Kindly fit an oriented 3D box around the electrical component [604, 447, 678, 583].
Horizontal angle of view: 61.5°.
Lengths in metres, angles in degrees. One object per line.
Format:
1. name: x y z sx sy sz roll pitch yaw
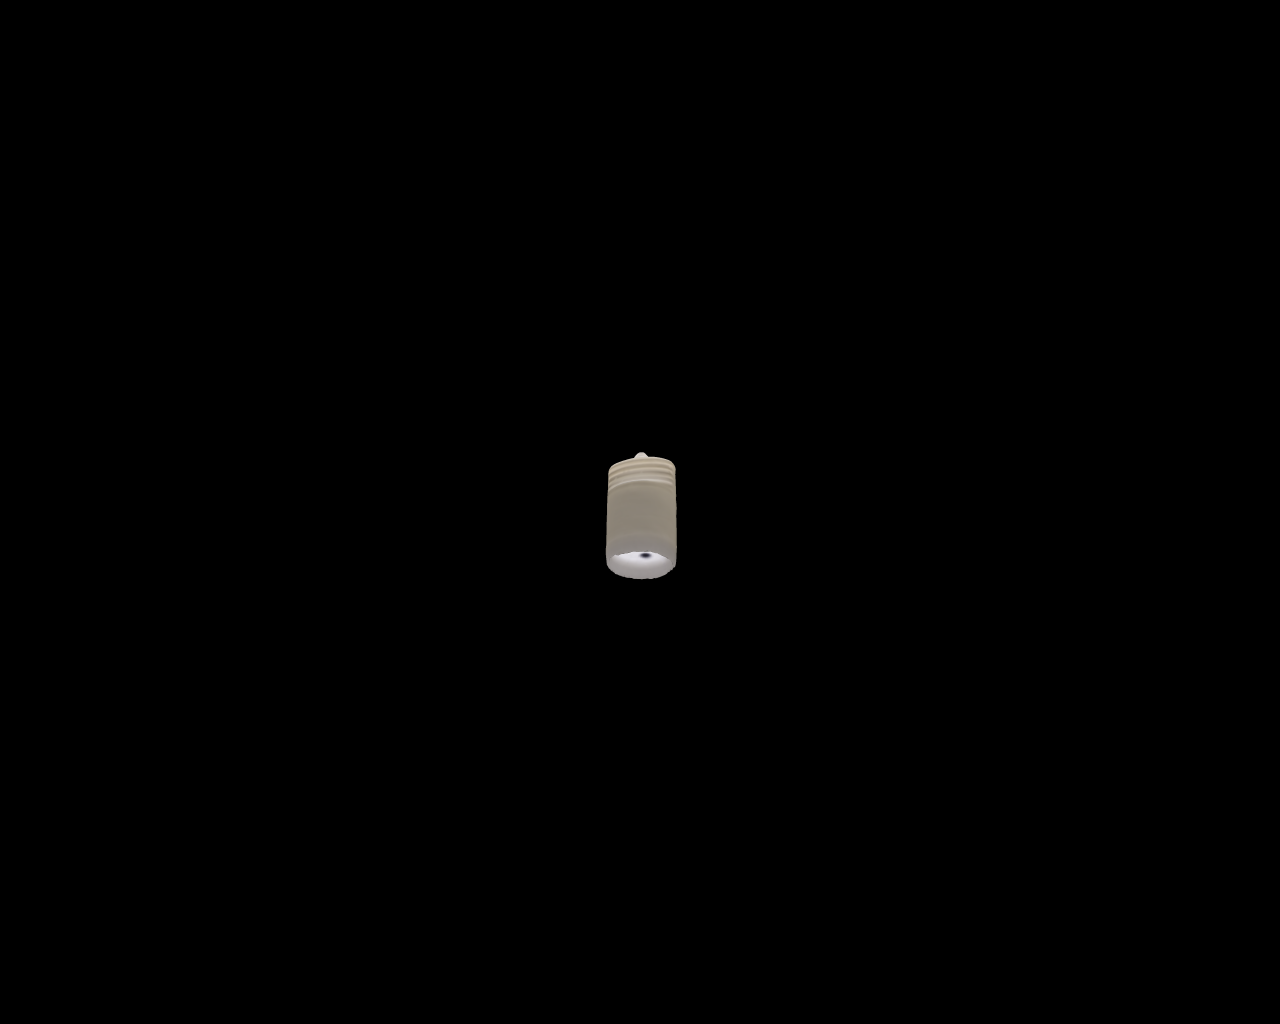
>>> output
1. electrical component: 0.001 -0.003 0.650 0.043 0.081 0.043 0 -28 0
